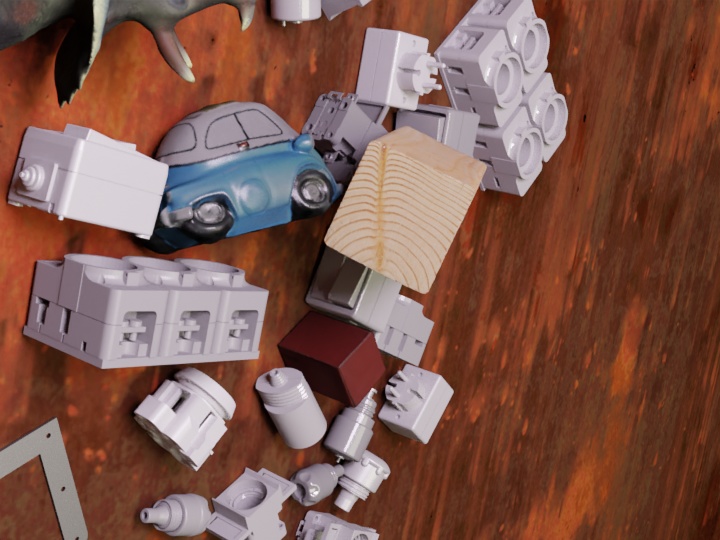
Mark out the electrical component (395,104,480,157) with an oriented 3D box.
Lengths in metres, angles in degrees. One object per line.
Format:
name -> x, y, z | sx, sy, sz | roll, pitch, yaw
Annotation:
electrical component -> 0.067, -0.109, 1.030 | 0.061, 0.062, 0.096 | -2, 105, -52

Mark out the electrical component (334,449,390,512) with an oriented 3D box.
electrical component -> -0.003, 0.211, 1.077 | 0.062, 0.048, 0.048 | -58, 141, -9

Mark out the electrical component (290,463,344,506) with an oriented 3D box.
electrical component -> -0.038, 0.202, 1.035 | 0.061, 0.035, 0.035 | -17, 116, -51

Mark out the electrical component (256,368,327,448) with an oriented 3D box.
electrical component -> -0.063, 0.118, 0.964 | 0.043, 0.043, 0.081 | -49, 137, -29

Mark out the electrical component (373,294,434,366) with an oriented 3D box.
electrical component -> 0.027, 0.052, 1.049 | 0.089, 0.050, 0.055 | 29, 80, -53

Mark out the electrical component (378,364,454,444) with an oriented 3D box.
electrical component -> 0.051, 0.130, 1.112 | 0.065, 0.047, 0.076 | -60, 141, -18

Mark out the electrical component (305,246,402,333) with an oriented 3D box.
electrical component -> 0.000, 0.000, 0.985 | 0.061, 0.062, 0.096 | 31, 78, -52

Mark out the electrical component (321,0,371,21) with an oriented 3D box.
electrical component -> 0.009, -0.268, 0.894 | 0.121, 0.079, 0.063 | -44, 112, -33

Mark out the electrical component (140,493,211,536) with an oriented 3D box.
electrical component -> -0.154, 0.202, 0.885 | 0.061, 0.035, 0.035 | 15, 91, -51

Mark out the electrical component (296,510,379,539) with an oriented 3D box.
electrical component -> -0.024, 0.265, 1.052 | 0.081, 0.064, 0.042 | 28, 82, -53

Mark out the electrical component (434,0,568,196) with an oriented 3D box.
electrical component -> 0.154, -0.180, 1.118 | 0.105, 0.060, 0.186 | -52, 138, -26

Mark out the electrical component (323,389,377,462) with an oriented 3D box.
electrical component -> -0.005, 0.151, 1.054 | 0.040, 0.040, 0.078 | 43, 69, -50

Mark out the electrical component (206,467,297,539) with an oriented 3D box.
electrical component -> -0.096, 0.220, 0.961 | 0.081, 0.042, 0.063 | -39, 135, -37

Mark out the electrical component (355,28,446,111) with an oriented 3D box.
electrical component -> 0.043, -0.177, 0.962 | 0.047, 0.077, 0.065 | -1, 104, -52

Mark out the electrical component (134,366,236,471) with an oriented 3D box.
electrical component -> -0.137, 0.115, 0.857 | 0.057, 0.058, 0.078 | -52, 138, -22

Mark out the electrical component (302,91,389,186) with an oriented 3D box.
electrical component -> -0.015, -0.119, 0.940 | 0.064, 0.042, 0.081 | 40, 71, -48

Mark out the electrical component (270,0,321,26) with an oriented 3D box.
electrical component -> -0.052, -0.231, 0.850 | 0.040, 0.040, 0.078 | -25, 122, -46

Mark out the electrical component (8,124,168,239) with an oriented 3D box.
electrical component -> -0.186, -0.063, 0.722 | 0.096, 0.062, 0.061 | 13, 92, -53

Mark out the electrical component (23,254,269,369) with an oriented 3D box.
electrical component -> -0.150, 0.026, 0.778 | 0.150, 0.089, 0.061 | 2, 101, -53
